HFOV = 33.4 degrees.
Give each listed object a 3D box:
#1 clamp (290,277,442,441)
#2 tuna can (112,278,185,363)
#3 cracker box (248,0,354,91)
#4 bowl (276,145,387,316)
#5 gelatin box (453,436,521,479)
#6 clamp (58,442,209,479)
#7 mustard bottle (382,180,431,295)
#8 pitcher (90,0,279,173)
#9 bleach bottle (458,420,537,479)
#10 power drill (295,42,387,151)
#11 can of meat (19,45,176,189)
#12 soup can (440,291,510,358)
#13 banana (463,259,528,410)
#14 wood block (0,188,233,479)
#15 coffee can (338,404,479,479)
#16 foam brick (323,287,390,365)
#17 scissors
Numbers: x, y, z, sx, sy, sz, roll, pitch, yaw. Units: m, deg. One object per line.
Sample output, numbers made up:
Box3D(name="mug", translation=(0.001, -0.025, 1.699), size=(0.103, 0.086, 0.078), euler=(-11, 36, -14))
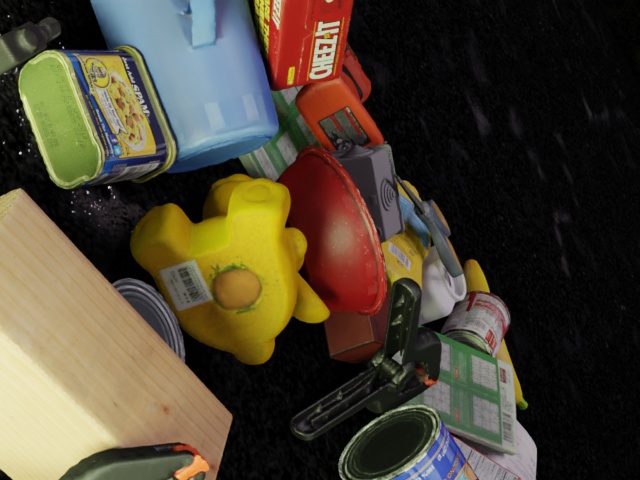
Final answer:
Box3D(name="clamp", translation=(0.068, 0.108, 0.965), size=(0.036, 0.165, 0.209), euler=(40, 13, 25))
Box3D(name="tuna can", translation=(-0.134, 0.072, 0.736), size=(0.086, 0.034, 0.086), euler=(39, 39, -42))
Box3D(name="cracker box", translation=(-0.037, -0.256, 0.880), size=(0.164, 0.072, 0.214), euler=(99, -28, -50))
Box3D(name="bowl", translation=(-0.006, 0.001, 0.935), size=(0.055, 0.162, 0.162), euler=(-21, 89, -20))
Box3D(name="gelatin box", translation=(0.145, 0.245, 1.052), size=(0.089, 0.030, 0.073), euler=(32, 48, 2))
Box3D(name="clamp", translation=(-0.139, 0.163, 0.571), size=(0.171, 0.039, 0.120), euler=(-47, 118, -13))
Box3D(name="mustard bottle", translation=(0.075, -0.006, 1.133), size=(0.096, 0.058, 0.191), euler=(43, 35, -17))
Box3D(name="pitcher", translation=(-0.114, -0.184, 0.844), size=(0.149, 0.145, 0.243), euler=(-13, 85, -65))
Box3D(name="bleach bottle", translation=(0.176, 0.300, 1.092), size=(0.102, 0.068, 0.250), euler=(47, 36, -29))
Box3D(name="power drill", translation=(0.004, -0.176, 1.089), size=(0.184, 0.057, 0.187), euler=(51, 20, -34))
Box3D(name="can of meat", translation=(-0.163, -0.089, 0.777), size=(0.083, 0.058, 0.102), euler=(-17, 85, -60))
Box3D(name="soup can", translation=(0.174, 0.109, 1.217), size=(0.068, 0.069, 0.102), euler=(62, 29, -11))
Box3D(name="banana", translation=(0.207, 0.119, 1.307), size=(0.069, 0.037, 0.198), euler=(16, 57, -77))
Box3D(name="wood block", translation=(-0.154, 0.082, 0.632), size=(0.206, 0.091, 0.090), euler=(52, 32, -27))
Box3D(name="coffee can", translation=(0.095, 0.232, 0.951), size=(0.140, 0.103, 0.102), euler=(58, 30, -18))
Box3D(name="foam brick", translation=(0.036, 0.072, 1.017), size=(0.052, 0.051, 0.078), euler=(22, 52, -53))
Box3D(name="scissors", translation=(0.113, -0.010, 1.077), size=(0.096, 0.016, 0.201), euler=(68, 13, 10))
